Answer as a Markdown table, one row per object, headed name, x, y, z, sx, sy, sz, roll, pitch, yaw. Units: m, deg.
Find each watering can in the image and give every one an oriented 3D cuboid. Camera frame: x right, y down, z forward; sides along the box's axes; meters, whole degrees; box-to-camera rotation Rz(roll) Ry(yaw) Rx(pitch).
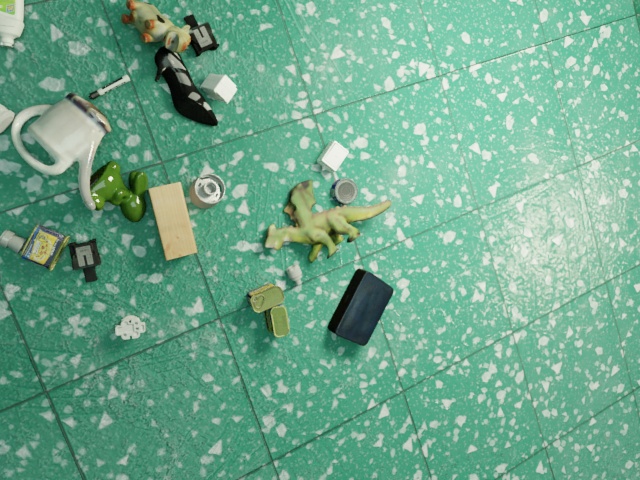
| name | x | y | z | sx | sy | sz | roll | pitch | yaw |
| --- | --- | --- | --- | --- | --- | --- | --- | --- | --- |
| watering can | -0.643 | -0.248 | 1.347 | 0.349 | 0.226 | 0.102 | 40 | -14 | 10 |

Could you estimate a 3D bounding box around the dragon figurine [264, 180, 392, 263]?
| name | x | y | z | sx | sy | sz | roll | pitch | yaw |
| --- | --- | --- | --- | --- | --- | --- | --- | --- | --- |
| dragon figurine | 0.005 | -0.082 | 1.624 | 0.413 | 0.242 | 0.122 | -38 | 5 | -11 |
